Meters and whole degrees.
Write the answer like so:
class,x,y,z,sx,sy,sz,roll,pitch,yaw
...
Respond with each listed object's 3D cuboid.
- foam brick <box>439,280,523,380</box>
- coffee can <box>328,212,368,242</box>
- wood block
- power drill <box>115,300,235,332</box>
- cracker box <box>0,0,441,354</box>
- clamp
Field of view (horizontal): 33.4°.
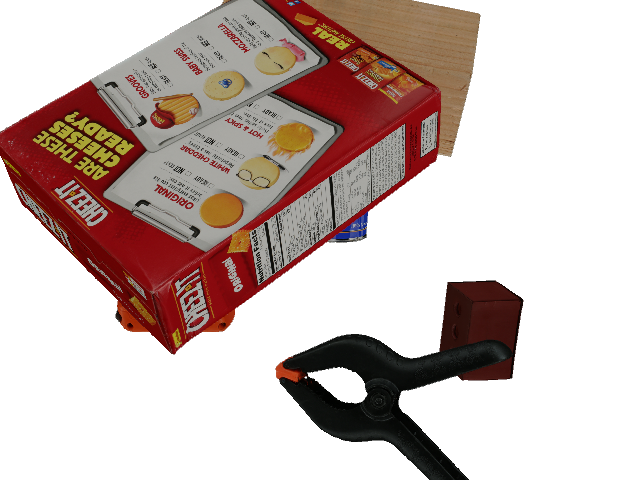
class,x,y,z,sx,sy,sz,roll,pitch,yaw
foam brick,0.142,0.080,0.956,0.051,0.078,0.053,-2,18,-20
coffee can,0.005,-0.077,1.147,0.103,0.140,0.103,4,12,-1
wood block,0.020,-0.148,0.885,0.206,0.091,0.090,12,45,3
power drill,-0.119,-0.011,0.938,0.184,0.188,0.057,0,26,5
cracker box,-0.058,-0.054,0.647,0.213,0.072,0.164,-36,56,-22
clamp,0.051,0.125,0.779,0.172,0.120,0.039,5,-2,18
